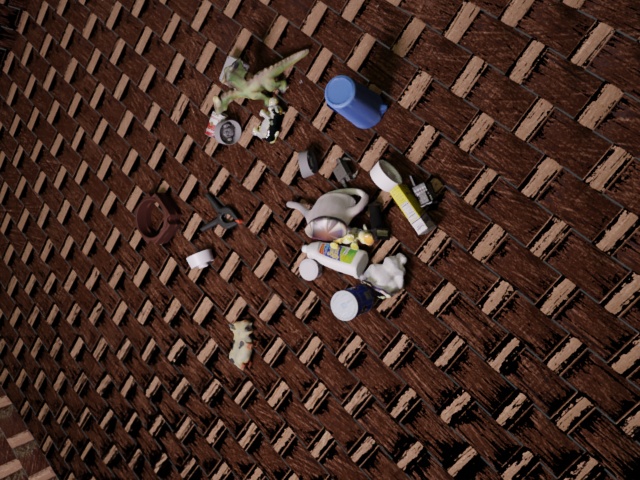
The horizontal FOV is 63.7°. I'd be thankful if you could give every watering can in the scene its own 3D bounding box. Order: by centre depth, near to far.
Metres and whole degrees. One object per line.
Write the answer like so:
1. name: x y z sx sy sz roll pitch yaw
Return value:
1. watering can: 0.006 -0.092 1.819 0.346 0.230 0.102 -8 130 29

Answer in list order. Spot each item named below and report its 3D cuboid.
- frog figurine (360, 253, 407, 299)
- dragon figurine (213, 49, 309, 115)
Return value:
1. frog figurine: 0.230 0.115 1.760 0.138 0.120 0.161 23 68 35
2. dragon figurine: -0.246 -0.604 1.912 0.405 0.243 0.124 -39 70 27
